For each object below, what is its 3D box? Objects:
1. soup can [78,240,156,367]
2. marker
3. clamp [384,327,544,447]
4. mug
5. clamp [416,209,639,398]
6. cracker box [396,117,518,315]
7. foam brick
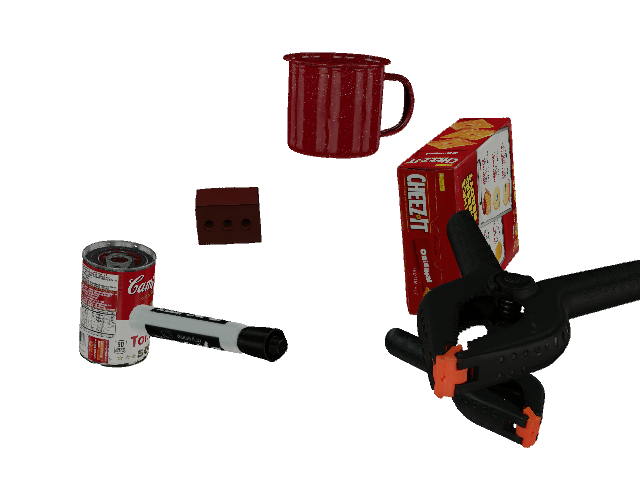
[{"bbox_3d":[-0.192,0.059,1.001,0.068,0.102,0.068,6,21,-3],"label":"soup can"},{"bbox_3d":[-0.067,0.054,0.629,0.121,0.020,0.020,6,4,40],"label":"marker"},{"bbox_3d":[0.148,0.115,0.929,0.120,0.039,0.172,-16,36,-25],"label":"clamp"},{"bbox_3d":[0.024,-0.118,0.931,0.117,0.081,0.093,-1,16,-12],"label":"mug"},{"bbox_3d":[0.115,0.036,0.690,0.165,0.036,0.209,18,32,34],"label":"clamp"},{"bbox_3d":[0.152,-0.031,1.156,0.072,0.164,0.213,2,20,26],"label":"cracker box"},{"bbox_3d":[-0.111,-0.030,1.284,0.078,0.053,0.051,-3,29,-2],"label":"foam brick"}]
